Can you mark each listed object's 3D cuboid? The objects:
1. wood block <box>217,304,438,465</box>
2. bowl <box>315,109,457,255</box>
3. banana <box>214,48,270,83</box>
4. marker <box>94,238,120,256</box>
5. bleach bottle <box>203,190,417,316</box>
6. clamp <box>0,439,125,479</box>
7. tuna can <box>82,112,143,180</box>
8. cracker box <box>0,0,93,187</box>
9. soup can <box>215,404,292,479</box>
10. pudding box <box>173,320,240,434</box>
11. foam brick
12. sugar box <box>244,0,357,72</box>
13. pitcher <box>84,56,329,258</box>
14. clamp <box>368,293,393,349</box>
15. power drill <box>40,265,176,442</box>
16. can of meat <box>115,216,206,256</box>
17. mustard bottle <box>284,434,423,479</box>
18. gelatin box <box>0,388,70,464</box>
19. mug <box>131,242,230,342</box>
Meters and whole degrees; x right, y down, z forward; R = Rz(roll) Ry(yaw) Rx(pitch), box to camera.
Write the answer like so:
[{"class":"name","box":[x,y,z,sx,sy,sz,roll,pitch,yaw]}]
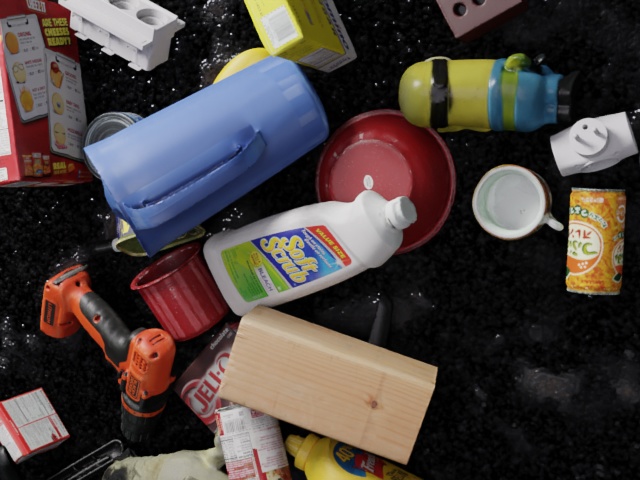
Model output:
[{"class":"wood block","box":[0.009,0.149,1.116,0.206,0.090,0.091,19,99,6]},{"class":"bowl","box":[0.062,-0.062,1.148,0.162,0.055,0.162,1,94,20]},{"class":"banana","box":[-0.102,-0.142,1.211,0.070,0.037,0.198,34,104,15]},{"class":"marker","box":[-0.216,0.001,1.272,0.121,0.020,0.020,-11,90,21]},{"class":"bleach bottle","box":[-0.007,0.001,1.131,0.251,0.067,0.102,-23,94,38]},{"class":"clamp","box":[-0.338,0.309,1.299,0.210,0.164,0.036,-59,46,35]},{"class":"tuna can","box":[-0.238,-0.109,1.264,0.086,0.033,0.086,1,94,20]},{"class":"cracker box","box":[-0.341,-0.168,1.230,0.072,0.164,0.214,-7,91,18]},{"class":"soup can","box":[-0.072,0.228,1.161,0.069,0.068,0.102,-16,82,20]},{"class":"pudding box","box":[-0.103,0.162,1.230,0.090,0.039,0.114,44,107,12]},{"class":"foam brick","box":[0.168,-0.245,1.098,0.078,0.051,0.053,-29,84,19]},{"class":"sugar box","box":[-0.020,-0.229,1.102,0.048,0.176,0.093,-25,86,21]},{"class":"pitcher","box":[-0.112,-0.093,1.122,0.242,0.145,0.149,-31,67,-7]},{"class":"clamp","box":[0.034,0.150,1.180,0.120,0.039,0.171,-10,90,20]},{"class":"power drill","box":[-0.248,0.132,1.253,0.188,0.057,0.185,39,134,20]},{"class":"can of meat","box":[-0.187,-0.038,1.225,0.102,0.057,0.084,-18,67,21]},{"class":"mustard bottle","box":[0.047,0.261,1.152,0.192,0.096,0.058,24,103,17]},{"class":"gelatin box","box":[-0.356,0.226,1.300,0.030,0.089,0.073,-38,81,21]},{"class":"mug","box":[-0.160,0.061,1.220,0.117,0.093,0.081,-4,120,58]}]
